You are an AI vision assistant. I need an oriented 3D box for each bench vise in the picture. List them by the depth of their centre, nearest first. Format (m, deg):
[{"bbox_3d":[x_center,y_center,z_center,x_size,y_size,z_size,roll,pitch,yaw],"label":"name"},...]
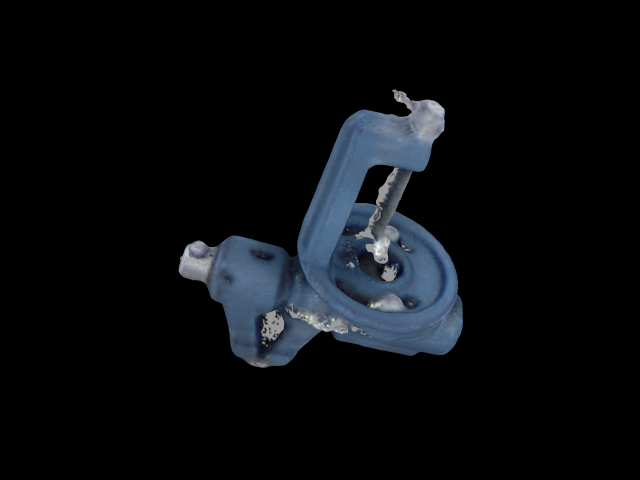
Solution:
[{"bbox_3d":[0.007,0.009,0.391,0.207,0.220,0.121,-10,44,-11],"label":"bench vise"}]
